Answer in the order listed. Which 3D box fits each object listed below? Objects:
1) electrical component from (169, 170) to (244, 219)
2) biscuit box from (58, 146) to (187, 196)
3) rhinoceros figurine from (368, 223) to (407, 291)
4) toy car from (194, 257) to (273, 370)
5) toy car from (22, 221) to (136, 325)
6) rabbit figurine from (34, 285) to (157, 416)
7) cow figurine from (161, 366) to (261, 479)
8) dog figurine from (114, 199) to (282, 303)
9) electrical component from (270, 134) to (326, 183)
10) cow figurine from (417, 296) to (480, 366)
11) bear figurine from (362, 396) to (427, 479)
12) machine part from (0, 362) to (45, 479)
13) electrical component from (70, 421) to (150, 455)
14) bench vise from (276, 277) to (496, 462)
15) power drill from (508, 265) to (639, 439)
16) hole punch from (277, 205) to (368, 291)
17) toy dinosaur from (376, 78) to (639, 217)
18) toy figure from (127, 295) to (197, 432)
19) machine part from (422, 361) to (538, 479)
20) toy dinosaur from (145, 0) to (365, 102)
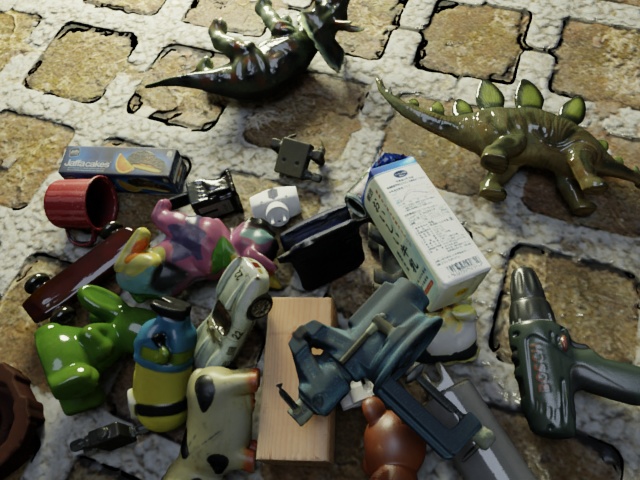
[{"bbox_3d":[-0.191,-0.063,0.874,0.119,0.074,0.048,-18,62,-8],"label":"electrical component"},{"bbox_3d":[-0.339,-0.121,0.927,0.203,0.059,0.063,3,64,8],"label":"biscuit box"},{"bbox_3d":[0.127,0.002,0.808,0.112,0.073,0.190,1,63,8],"label":"rhinoceros figurine"},{"bbox_3d":[-0.128,0.117,0.738,0.074,0.056,0.201,45,113,42],"label":"toy car"},{"bbox_3d":[-0.365,0.054,0.846,0.202,0.053,0.089,-42,77,-18],"label":"toy car"},{"bbox_3d":[-0.307,0.149,0.777,0.170,0.121,0.159,-21,54,-25],"label":"rabbit figurine"},{"bbox_3d":[-0.142,0.258,0.682,0.127,0.085,0.194,4,86,0],"label":"cow figurine"},{"bbox_3d":[-0.167,0.035,0.804,0.219,0.108,0.191,21,63,14],"label":"dog figurine"},{"bbox_3d":[-0.037,-0.142,0.918,0.102,0.045,0.078,12,93,15],"label":"electrical component"},{"bbox_3d":[0.133,0.134,0.740,0.167,0.098,0.068,-10,18,4],"label":"cow figurine"},{"bbox_3d":[0.077,0.304,0.650,0.132,0.120,0.196,-48,28,27],"label":"bear figurine"},{"bbox_3d":[-0.481,0.260,0.753,0.179,0.056,0.179,-2,63,4],"label":"machine part"},{"bbox_3d":[-0.280,0.264,0.723,0.094,0.063,0.021,-19,62,-5],"label":"electrical component"},{"bbox_3d":[0.083,0.164,0.618,0.241,0.128,0.224,40,63,22],"label":"bench vise"},{"bbox_3d":[0.357,0.146,0.707,0.207,0.086,0.232,7,66,6],"label":"power drill"},{"bbox_3d":[-0.002,-0.002,0.806,0.142,0.115,0.092,-23,55,-6],"label":"hole punch"},{"bbox_3d":[0.304,-0.162,0.860,0.472,0.105,0.198,17,58,4],"label":"toy dinosaur"},{"bbox_3d":[-0.207,0.169,0.718,0.089,0.082,0.180,21,102,30],"label":"toy figure"},{"bbox_3d":[0.201,0.264,0.665,0.079,0.079,0.243,-27,65,-8],"label":"machine part"},{"bbox_3d":[-0.102,-0.326,0.981,0.405,0.131,0.192,-37,65,-6],"label":"toy dinosaur"}]
